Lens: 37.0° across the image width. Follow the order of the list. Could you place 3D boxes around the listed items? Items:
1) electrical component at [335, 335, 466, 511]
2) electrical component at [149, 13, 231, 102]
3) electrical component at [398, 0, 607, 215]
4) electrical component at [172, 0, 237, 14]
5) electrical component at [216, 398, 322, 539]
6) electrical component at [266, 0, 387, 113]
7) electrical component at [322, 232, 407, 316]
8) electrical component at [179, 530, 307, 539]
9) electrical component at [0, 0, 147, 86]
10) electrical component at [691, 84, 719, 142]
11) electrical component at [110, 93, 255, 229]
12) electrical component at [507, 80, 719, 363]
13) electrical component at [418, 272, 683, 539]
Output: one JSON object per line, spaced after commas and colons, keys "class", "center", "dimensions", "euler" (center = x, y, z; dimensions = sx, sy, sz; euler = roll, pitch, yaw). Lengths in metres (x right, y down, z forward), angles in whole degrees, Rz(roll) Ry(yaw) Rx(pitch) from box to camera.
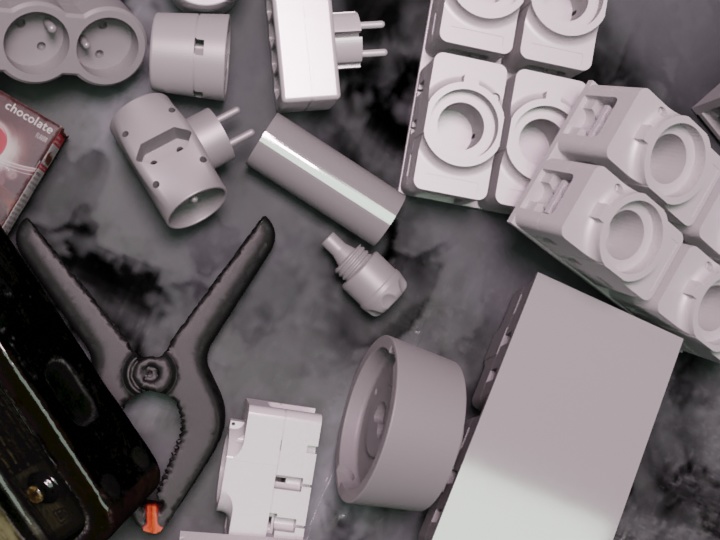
{"class": "electrical component", "center": [0.031, 0.101, 0.686], "dimensions": [0.060, 0.108, 0.108], "euler": [16, 87, -14]}
{"class": "electrical component", "center": [-0.109, -0.138, 0.692], "dimensions": [0.047, 0.055, 0.055], "euler": [4, 89, -5]}
{"class": "electrical component", "center": [0.097, -0.135, 0.719], "dimensions": [0.105, 0.060, 0.186], "euler": [10, 88, -8]}
{"class": "electrical component", "center": [-0.101, -0.193, 0.697], "dimensions": [0.055, 0.047, 0.055], "euler": [0, 89, -9]}
{"class": "electrical component", "center": [-0.062, 0.132, 0.697], "dimensions": [0.056, 0.050, 0.089], "euler": [9, 88, -9]}
{"class": "electrical component", "center": [-0.020, -0.150, 0.709], "dimensions": [0.076, 0.047, 0.083], "euler": [-6, 90, -9]}
{"class": "electrical component", "center": [0.000, 0.000, 0.716], "dimensions": [0.061, 0.035, 0.035], "euler": [44, 84, -3]}
{"class": "electrical component", "center": [-0.076, 0.245, 0.663], "dimensions": [0.089, 0.061, 0.150], "euler": [6, 109, -8]}
{"class": "electrical component", "center": [-0.210, -0.154, 0.671], "dimensions": [0.138, 0.073, 0.052], "euler": [-3, 121, -30]}
{"class": "electrical component", "center": [0.301, -0.122, 0.704], "dimensions": [0.089, 0.150, 0.061], "euler": [-41, 94, -7]}
{"class": "electrical component", "center": [-0.106, -0.078, 0.686], "dimensions": [0.079, 0.043, 0.077], "euler": [-30, 74, -12]}
{"class": "electrical component", "center": [0.200, -0.026, 0.699], "dimensions": [0.186, 0.060, 0.105], "euler": [33, 84, -30]}
{"class": "electrical component", "center": [0.123, 0.112, 0.704], "dimensions": [0.105, 0.060, 0.186], "euler": [25, 76, -2]}
